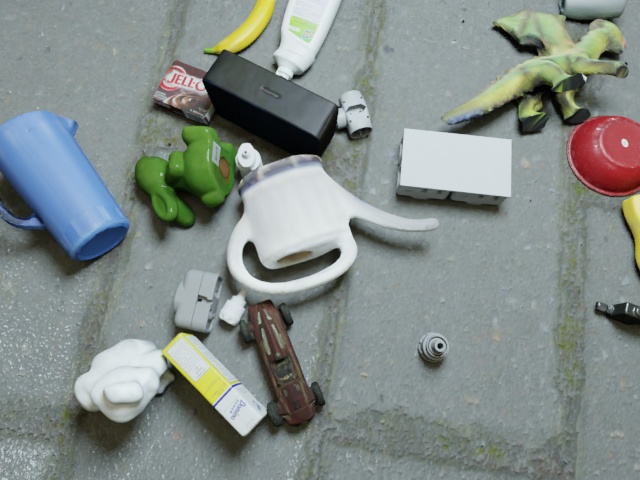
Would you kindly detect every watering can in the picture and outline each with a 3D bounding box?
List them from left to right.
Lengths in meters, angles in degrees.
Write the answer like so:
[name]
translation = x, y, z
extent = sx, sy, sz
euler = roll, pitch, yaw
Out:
[watering can]
translation = 0.003, -0.043, 0.861
extent = 0.348, 0.102, 0.227
euler = -20, 75, -5

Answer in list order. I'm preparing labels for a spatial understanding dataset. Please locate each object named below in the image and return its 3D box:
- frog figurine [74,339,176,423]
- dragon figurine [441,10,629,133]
[frog figurine]
translation = -0.296, 0.206, 0.761
extent = 0.137, 0.157, 0.124
euler = -15, 74, -4
[dragon figurine]
translation = 0.400, -0.337, 0.968
extent = 0.410, 0.119, 0.248
euler = -8, 57, -4
